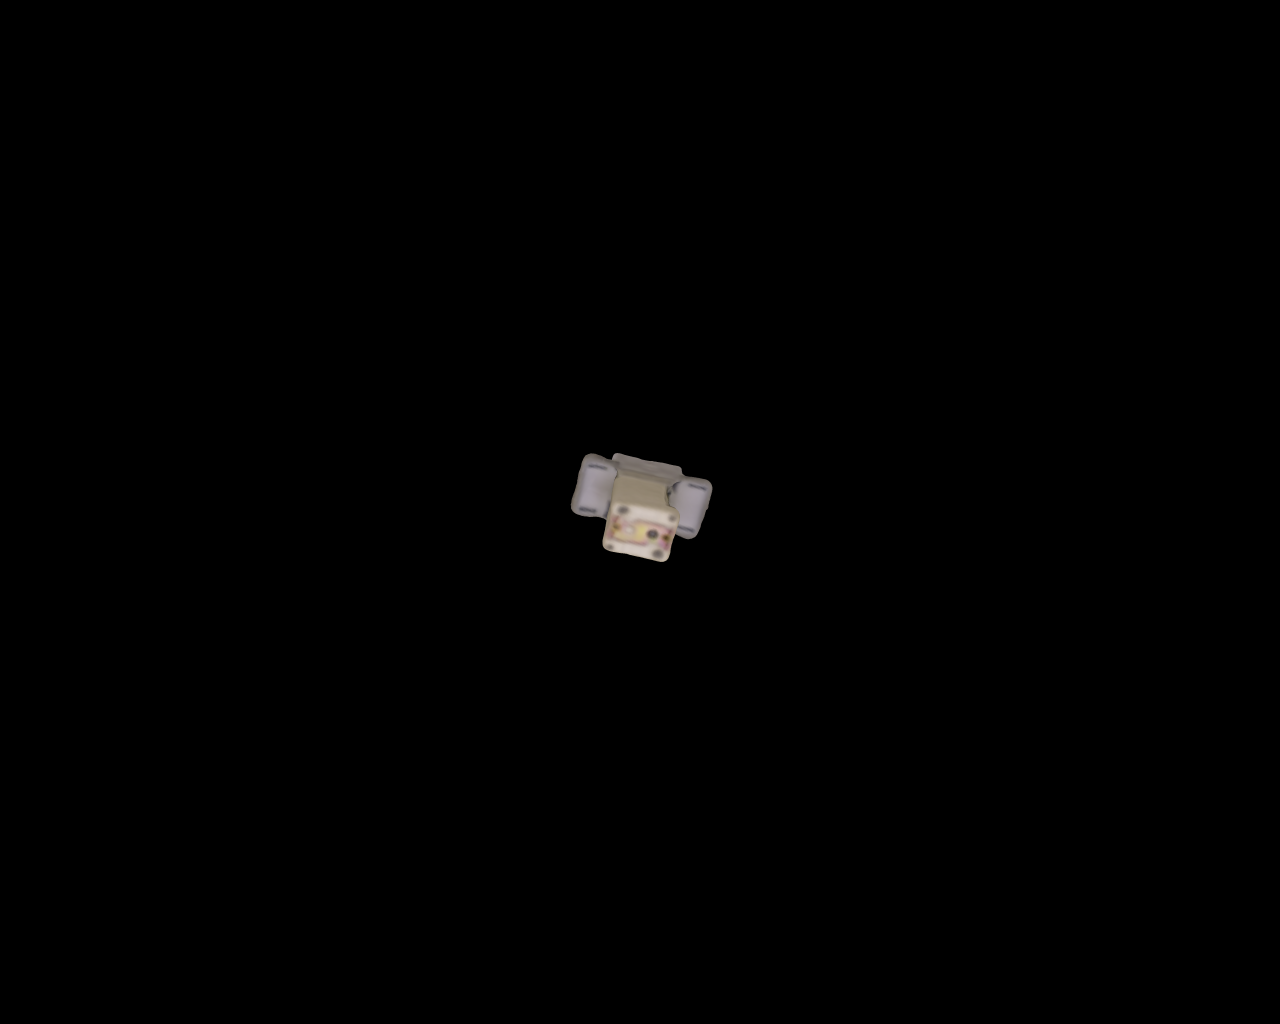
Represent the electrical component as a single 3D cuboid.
[{"bbox_3d":[0.001,-0.003,0.650,0.081,0.042,0.064,11,30,-7],"label":"electrical component"}]
